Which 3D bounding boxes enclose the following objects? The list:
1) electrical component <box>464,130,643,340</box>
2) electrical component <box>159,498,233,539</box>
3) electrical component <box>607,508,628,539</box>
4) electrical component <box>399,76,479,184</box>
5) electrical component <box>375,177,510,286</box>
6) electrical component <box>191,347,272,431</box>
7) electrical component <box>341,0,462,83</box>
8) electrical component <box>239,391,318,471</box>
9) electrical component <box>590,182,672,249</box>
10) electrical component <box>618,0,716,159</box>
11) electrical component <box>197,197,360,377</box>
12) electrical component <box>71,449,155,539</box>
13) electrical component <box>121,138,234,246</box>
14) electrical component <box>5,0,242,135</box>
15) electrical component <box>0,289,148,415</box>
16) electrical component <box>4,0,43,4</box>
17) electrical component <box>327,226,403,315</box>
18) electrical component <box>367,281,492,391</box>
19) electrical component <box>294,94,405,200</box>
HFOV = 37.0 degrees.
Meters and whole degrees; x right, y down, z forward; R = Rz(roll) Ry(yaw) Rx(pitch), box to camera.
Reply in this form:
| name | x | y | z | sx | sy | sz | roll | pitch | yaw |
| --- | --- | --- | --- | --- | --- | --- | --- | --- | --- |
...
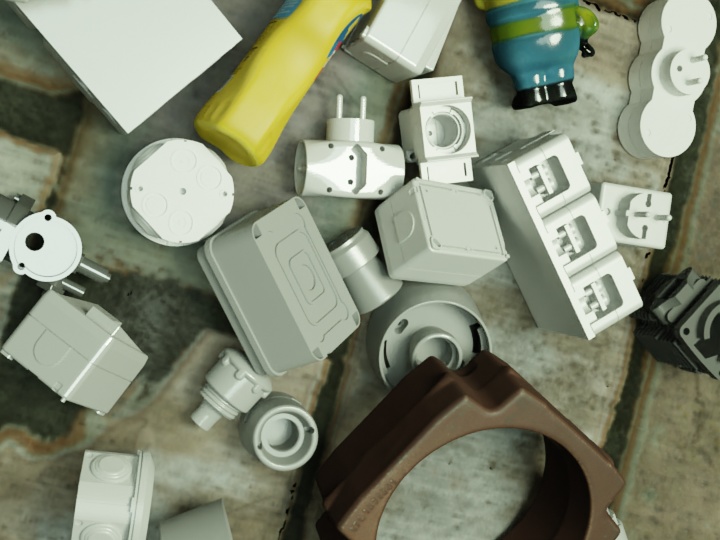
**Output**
| name | x | y | z | sx | sy | sz | roll | pitch | yaw |
| --- | --- | --- | --- | --- | --- | --- | --- | --- | --- |
| electrical component | 0.155 | -0.029 | 0.853 | 0.062 | 0.089 | 0.150 | -29 | 100 | -13 |
| electrical component | -0.117 | 0.226 | 0.781 | 0.060 | 0.108 | 0.108 | -13 | 97 | -9 |
| electrical component | 0.201 | 0.218 | 0.906 | 0.040 | 0.040 | 0.078 | -23 | 99 | -14 |
| electrical component | 0.058 | -0.107 | 0.834 | 0.042 | 0.064 | 0.081 | -7 | 95 | -17 |
| electrical component | 0.065 | -0.026 | 0.830 | 0.096 | 0.061 | 0.061 | 6 | 62 | -37 |
| electrical component | -0.100 | 0.093 | 0.809 | 0.048 | 0.048 | 0.062 | 43 | 88 | -14 |
| electrical component | 0.040 | -0.197 | 0.825 | 0.061 | 0.062 | 0.096 | 30 | 85 | -16 |
| electrical component | -0.061 | 0.124 | 0.820 | 0.055 | 0.047 | 0.055 | -1 | 93 | -16 |
| electrical component | 0.224 | -0.044 | 0.879 | 0.066 | 0.077 | 0.047 | 7 | 91 | -16 |
| electrical component | 0.262 | -0.161 | 0.885 | 0.052 | 0.074 | 0.138 | 12 | 90 | -17 |
| electrical component | -0.060 | 0.013 | 0.793 | 0.078 | 0.057 | 0.113 | -40 | 107 | -55 |
| electrical component | -0.177 | 0.168 | 0.773 | 0.051 | 0.080 | 0.080 | 8 | 91 | -11 |
| electrical component | -0.133 | -0.057 | 0.787 | 0.080 | 0.051 | 0.080 | -1 | 93 | -16 |
| electrical component | -0.188 | -0.200 | 0.758 | 0.105 | 0.060 | 0.186 | -42 | 103 | -10 |
| electrical component | -0.194 | 0.057 | 0.757 | 0.062 | 0.096 | 0.061 | 35 | 82 | 14 |
| electrical component | -0.215 | -0.193 | 0.696 | 0.078 | 0.040 | 0.040 | 5 | 92 | -17 |
| electrical component | 0.000 | 0.000 | 0.833 | 0.045 | 0.045 | 0.055 | -37 | 102 | -11 |
| electrical component | 0.056 | 0.059 | 0.855 | 0.099 | 0.064 | 0.099 | -2 | 105 | -8 |
| electrical component | -0.008 | -0.095 | 0.826 | 0.077 | 0.043 | 0.079 | 1 | 92 | -16 |
